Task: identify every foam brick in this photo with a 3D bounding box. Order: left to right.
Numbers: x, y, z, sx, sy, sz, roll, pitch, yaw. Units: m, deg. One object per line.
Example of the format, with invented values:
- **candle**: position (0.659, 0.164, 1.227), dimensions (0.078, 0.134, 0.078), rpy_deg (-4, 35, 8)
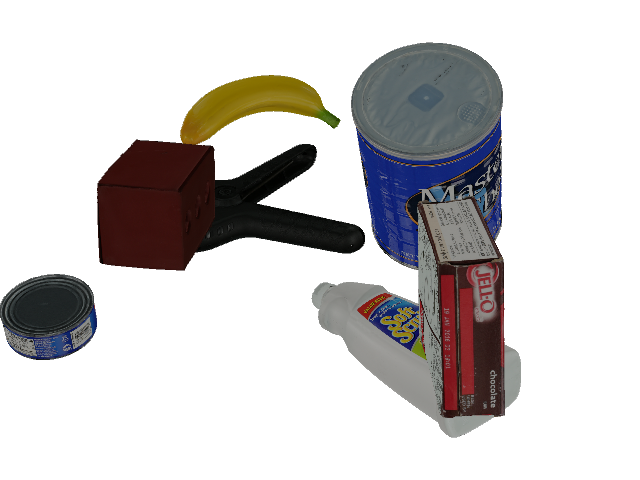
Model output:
- **foam brick**: position (-0.097, -0.023, 0.643), dimensions (0.051, 0.053, 0.078), rpy_deg (6, 27, 7)

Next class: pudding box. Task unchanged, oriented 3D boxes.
- **pudding box**: position (0.078, 0.034, 0.596), dimensions (0.039, 0.090, 0.113), rpy_deg (-3, 19, -1)

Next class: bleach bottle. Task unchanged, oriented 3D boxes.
- **bleach bottle**: position (0.073, 0.099, 1.047), dimensions (0.102, 0.068, 0.251), rpy_deg (-22, 31, -32)

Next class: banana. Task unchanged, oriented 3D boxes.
- **banana**: position (-0.068, -0.137, 1.091), dimensions (0.197, 0.037, 0.070), rpy_deg (-13, 52, -37)

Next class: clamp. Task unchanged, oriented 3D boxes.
- **clamp**: position (-0.078, -0.032, 0.922), dimensions (0.210, 0.036, 0.164), rpy_deg (-5, 33, -7)

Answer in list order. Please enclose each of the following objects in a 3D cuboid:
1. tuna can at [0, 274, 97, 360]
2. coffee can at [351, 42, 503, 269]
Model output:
- **tuna can**: position (-0.251, 0.071, 0.990), dimensions (0.086, 0.034, 0.086), rpy_deg (0, 38, 0)
- **coffee can**: position (0.081, -0.058, 0.776), dimensions (0.103, 0.102, 0.140), rpy_deg (0, -35, 10)
